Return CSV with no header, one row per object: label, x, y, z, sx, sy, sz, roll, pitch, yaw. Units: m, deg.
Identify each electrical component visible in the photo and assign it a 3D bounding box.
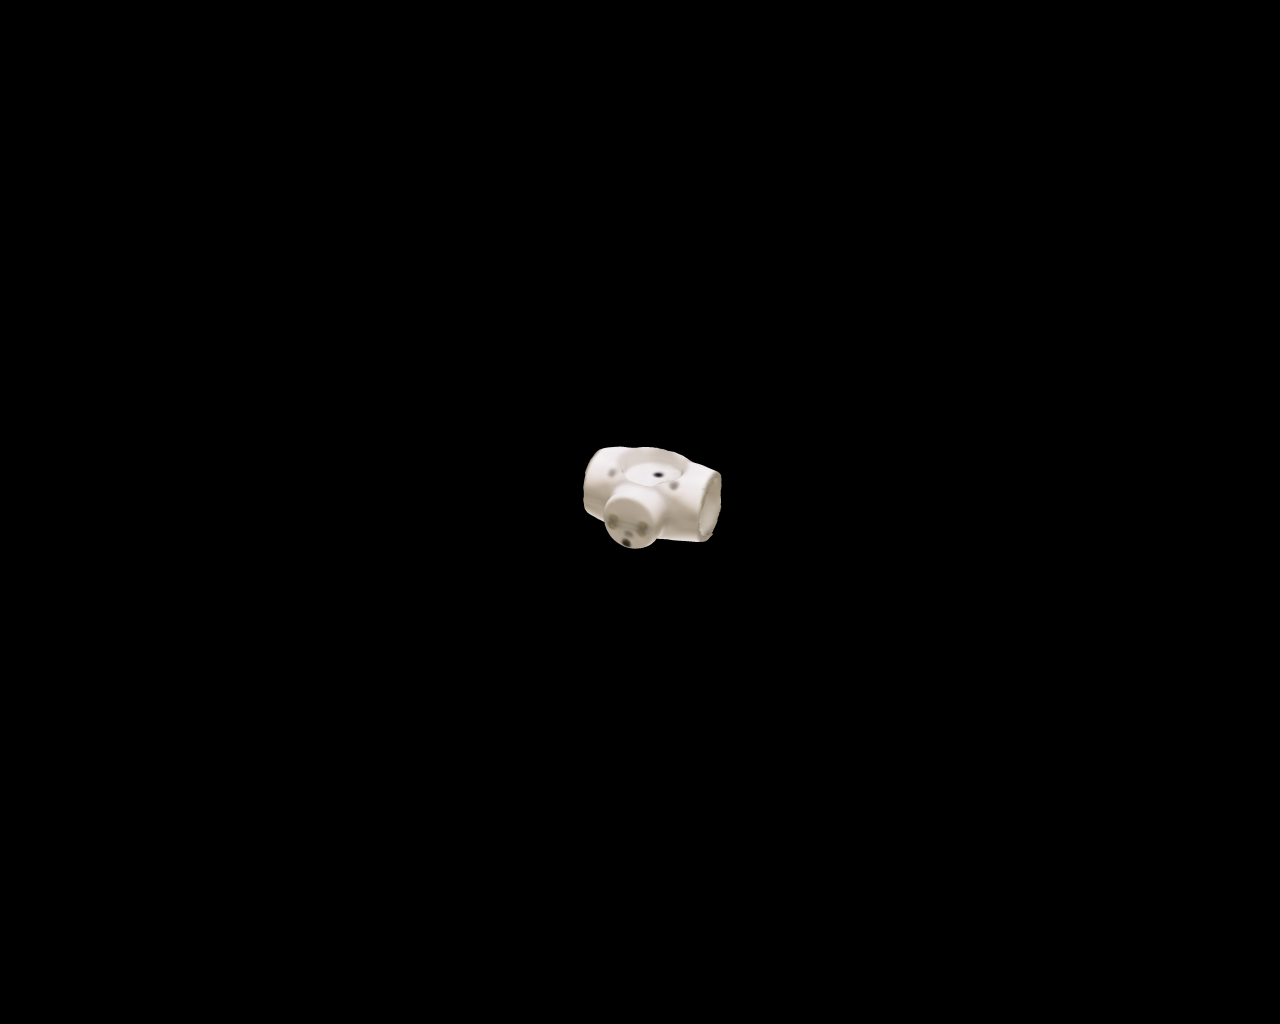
electrical component,0.001,-0.003,0.650,0.077,0.044,0.079,14,36,20
